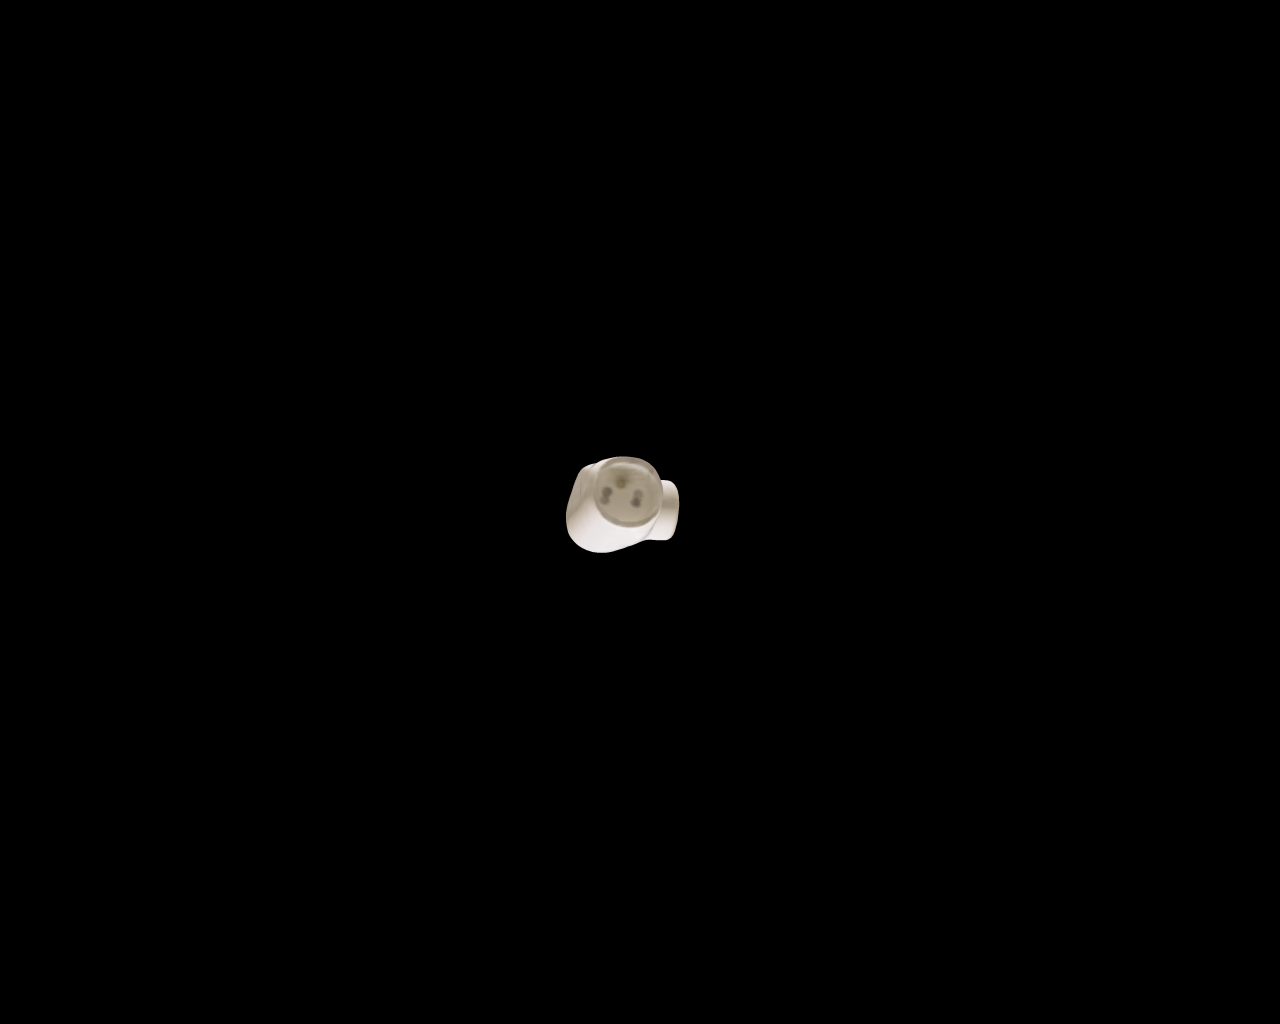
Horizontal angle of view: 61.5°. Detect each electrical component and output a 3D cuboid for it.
[{"bbox_3d":[0.001,-0.003,0.650,0.079,0.044,0.077,4,-14,-15],"label":"electrical component"}]
